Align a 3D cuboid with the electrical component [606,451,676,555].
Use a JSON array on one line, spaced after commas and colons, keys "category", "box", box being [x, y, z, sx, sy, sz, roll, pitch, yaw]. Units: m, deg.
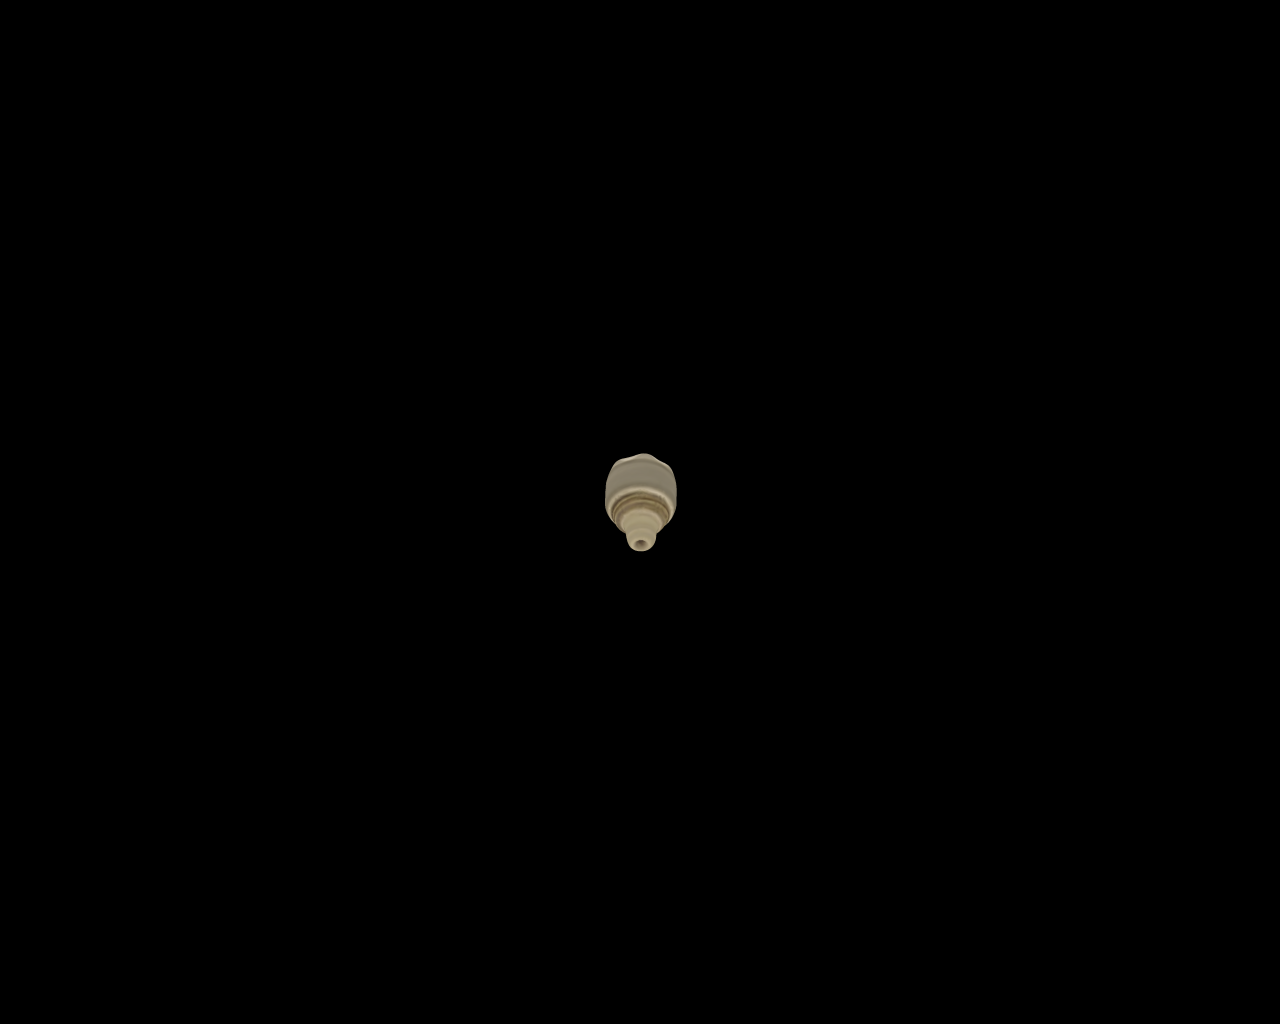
[{"category": "electrical component", "box": [0.001, -0.003, 0.650, 0.043, 0.062, 0.043, 0, -43, 0]}]
